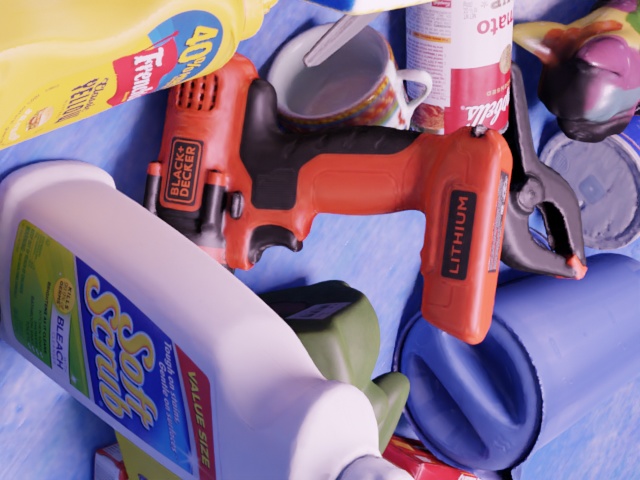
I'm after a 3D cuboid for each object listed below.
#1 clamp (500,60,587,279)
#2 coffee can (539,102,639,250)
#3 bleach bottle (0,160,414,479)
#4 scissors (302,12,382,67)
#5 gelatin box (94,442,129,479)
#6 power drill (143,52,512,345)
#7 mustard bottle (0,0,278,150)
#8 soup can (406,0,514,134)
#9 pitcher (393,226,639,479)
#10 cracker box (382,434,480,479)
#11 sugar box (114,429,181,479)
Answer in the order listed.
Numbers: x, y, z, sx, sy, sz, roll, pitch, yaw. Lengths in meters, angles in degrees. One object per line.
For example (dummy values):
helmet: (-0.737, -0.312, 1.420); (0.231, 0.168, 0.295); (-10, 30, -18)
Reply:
clamp: (0.143, -0.044, 0.770); (0.171, 0.039, 0.120); (42, 80, -26)
coffee can: (0.260, -0.064, 0.867); (0.140, 0.103, 0.103); (-27, 129, -35)
bleach bottle: (-0.057, 0.050, 0.473); (0.067, 0.251, 0.103); (-10, 118, -44)
scissors: (0.066, -0.148, 0.596); (0.201, 0.016, 0.096); (-53, 147, -10)
gelatin box: (-0.103, 0.160, 0.659); (0.073, 0.030, 0.089); (-16, 121, -43)
power drill: (-0.004, 0.001, 0.546); (0.057, 0.188, 0.184); (-8, 106, -74)
mustard bottle: (-0.094, -0.093, 0.486); (0.191, 0.058, 0.096); (-28, 171, -36)
soup can: (0.088, -0.121, 0.680); (0.068, 0.069, 0.102); (-27, 128, -35)
pitcher: (0.179, 0.075, 0.851); (0.242, 0.145, 0.149); (-17, 134, -45)
cracker box: (0.053, 0.267, 0.854); (0.164, 0.072, 0.214); (25, 91, -51)
sugar box: (-0.062, 0.168, 0.608); (0.048, 0.093, 0.176); (-31, 130, -35)
